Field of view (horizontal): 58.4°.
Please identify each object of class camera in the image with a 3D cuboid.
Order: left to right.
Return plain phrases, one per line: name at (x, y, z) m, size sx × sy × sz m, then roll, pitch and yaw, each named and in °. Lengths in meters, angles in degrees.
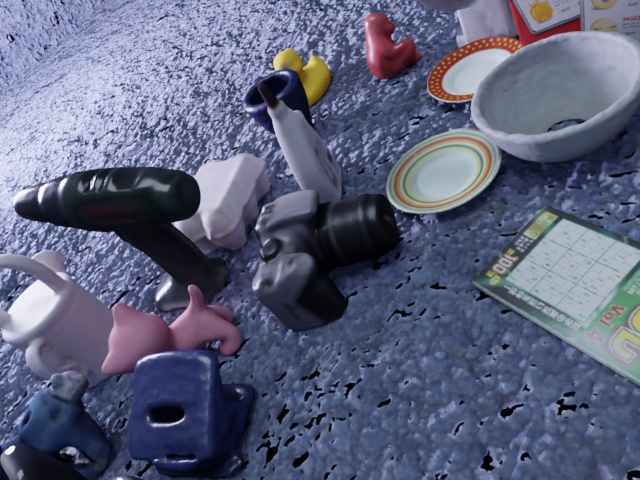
camera at (0.006, 0.002, 0.599) m, size 0.136 × 0.101 × 0.143 m, roll -15°, pitch 43°, yaw 24°

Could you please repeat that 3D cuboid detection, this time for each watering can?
watering can at (-0.328, 0.084, 0.685) m, size 0.101 × 0.195 × 0.172 m, roll -43°, pitch 39°, yaw -9°

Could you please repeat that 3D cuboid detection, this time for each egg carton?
egg carton at (-0.131, -0.051, 0.779) m, size 0.107 × 0.070 × 0.150 m, roll -8°, pitch 46°, yaw 30°

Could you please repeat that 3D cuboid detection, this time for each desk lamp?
desk lamp at (0.190, -0.352, 0.733) m, size 0.117 × 0.214 × 0.203 m, roll -6°, pitch 47°, yaw 32°

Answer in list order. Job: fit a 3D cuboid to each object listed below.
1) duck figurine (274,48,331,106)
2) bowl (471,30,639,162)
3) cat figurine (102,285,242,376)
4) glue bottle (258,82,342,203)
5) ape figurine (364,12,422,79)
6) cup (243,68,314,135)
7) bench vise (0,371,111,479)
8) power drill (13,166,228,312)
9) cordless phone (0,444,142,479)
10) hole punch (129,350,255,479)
duck figurine at (-0.037, -0.265, 0.913) m, size 0.077 × 0.086 × 0.105 m, roll 20°, pitch 64°, yaw 46°
bowl at (0.244, -0.133, 0.583) m, size 0.167 × 0.075 × 0.167 m, roll -20°, pitch 41°, yaw 19°
cat figurine at (-0.166, 0.100, 0.611) m, size 0.128 × 0.118 × 0.067 m, roll -40°, pitch 39°, yaw -5°
glue bottle at (-0.025, -0.118, 0.685) m, size 0.037 × 0.174 × 0.078 m, roll -18°, pitch 42°, yaw 21°
ape figurine at (0.095, -0.290, 0.836) m, size 0.076 × 0.092 × 0.077 m, roll -33°, pitch 39°, yaw 3°
cup at (-0.057, -0.192, 0.846) m, size 0.092 × 0.095 × 0.117 m, roll -38°, pitch 39°, yaw -3°
bench vise at (-0.333, 0.200, 0.551) m, size 0.121 × 0.220 × 0.207 m, roll 3°, pitch 52°, yaw 38°
power drill at (-0.218, -0.004, 0.682) m, size 0.229 × 0.209 × 0.075 m, roll -12°, pitch 44°, yaw 26°
cordless phone at (-0.151, 0.225, 0.420) m, size 0.147 × 0.186 × 0.094 m, roll 14°, pitch 60°, yaw 43°
hole punch at (-0.128, 0.165, 0.540) m, size 0.108 × 0.091 × 0.101 m, roll -11°, pitch 45°, yaw 27°
